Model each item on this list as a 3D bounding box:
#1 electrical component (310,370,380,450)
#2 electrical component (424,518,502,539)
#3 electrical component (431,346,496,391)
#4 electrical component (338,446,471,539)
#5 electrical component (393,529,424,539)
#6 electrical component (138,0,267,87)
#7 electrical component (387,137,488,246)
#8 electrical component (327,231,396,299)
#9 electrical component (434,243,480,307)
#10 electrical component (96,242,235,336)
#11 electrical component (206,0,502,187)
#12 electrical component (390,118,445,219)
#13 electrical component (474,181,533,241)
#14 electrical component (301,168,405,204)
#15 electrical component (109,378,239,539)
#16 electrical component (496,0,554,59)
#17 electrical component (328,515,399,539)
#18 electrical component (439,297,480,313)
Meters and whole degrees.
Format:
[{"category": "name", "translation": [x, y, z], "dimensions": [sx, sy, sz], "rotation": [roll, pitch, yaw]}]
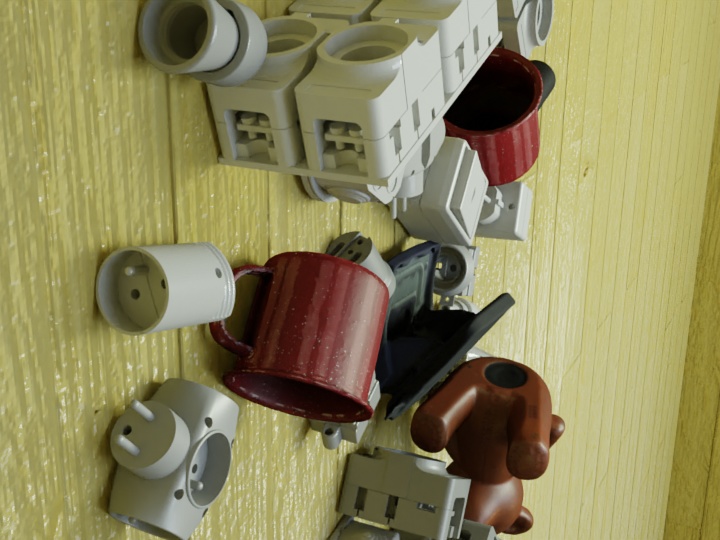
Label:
[{"category": "electrical component", "translation": [-0.012, 0.085, 0.762], "dimensions": [0.055, 0.048, 0.066], "rotation": [83, 28, -48]}, {"category": "electrical component", "translation": [0.095, 0.300, 0.938], "dimensions": [0.186, 0.060, 0.105], "rotation": [66, 40, -51]}, {"category": "electrical component", "translation": [0.089, 0.106, 0.990], "dimensions": [0.077, 0.043, 0.079], "rotation": [28, 94, -50]}, {"category": "electrical component", "translation": [0.036, 0.173, 0.846], "dimensions": [0.050, 0.089, 0.055], "rotation": [26, 76, -66]}, {"category": "electrical component", "translation": [0.049, 0.284, 0.967], "dimensions": [0.099, 0.048, 0.099], "rotation": [65, 41, -52]}, {"category": "electrical component", "translation": [-0.077, -0.117, 0.538], "dimensions": [0.055, 0.045, 0.045], "rotation": [-2, 101, -66]}, {"category": "electrical component", "translation": [0.068, -0.060, 0.862], "dimensions": [0.096, 0.061, 0.061], "rotation": [46, 57, -61]}, {"category": "electrical component", "translation": [0.000, 0.000, 0.763], "dimensions": [0.040, 0.040, 0.046], "rotation": [-65, 147, -30]}, {"category": "electrical component", "translation": [0.078, -0.001, 0.929], "dimensions": [0.055, 0.048, 0.066], "rotation": [1, 99, -73]}, {"category": "electrical component", "translation": [-0.093, 0.008, 0.553], "dimensions": [0.081, 0.043, 0.043], "rotation": [-8, 106, -65]}, {"category": "electrical component", "translation": [0.003, -0.129, 0.636], "dimensions": [0.186, 0.105, 0.060], "rotation": [-54, 145, -45]}, {"category": "electrical component", "translation": [0.028, -0.078, 0.790], "dimensions": [0.077, 0.043, 0.079], "rotation": [-38, 133, -56]}, {"category": "electrical component", "translation": [0.109, -0.057, 0.947], "dimensions": [0.077, 0.066, 0.047], "rotation": [23, 74, -66]}, {"category": "electrical component", "translation": [-0.004, -0.082, 0.708], "dimensions": [0.080, 0.051, 0.080], "rotation": [10, 90, -66]}, {"category": "electrical component", "translation": [-0.104, 0.093, 0.561], "dimensions": [0.079, 0.044, 0.077], "rotation": [59, 46, -55]}, {"category": "electrical component", "translation": [0.145, -0.281, 0.952], "dimensions": [0.105, 0.060, 0.186], "rotation": [69, 39, -50]}, {"category": "electrical component", "translation": [-0.005, 0.255, 0.837], "dimensions": [0.099, 0.048, 0.099], "rotation": [-46, 139, -51]}, {"category": "electrical component", "translation": [0.088, 0.041, 0.980], "dimensions": [0.061, 0.035, 0.035], "rotation": [29, 73, -62]}]
